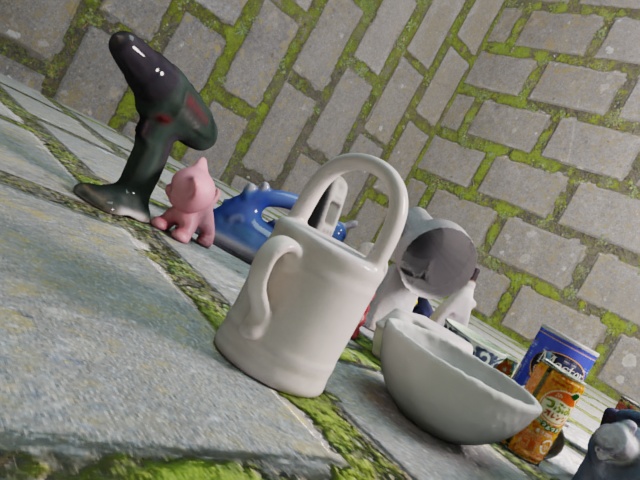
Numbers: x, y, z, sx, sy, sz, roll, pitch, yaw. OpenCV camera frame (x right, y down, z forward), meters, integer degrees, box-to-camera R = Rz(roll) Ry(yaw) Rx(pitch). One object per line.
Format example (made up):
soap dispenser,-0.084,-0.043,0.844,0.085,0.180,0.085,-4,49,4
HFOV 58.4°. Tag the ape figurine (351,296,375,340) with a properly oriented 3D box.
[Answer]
ape figurine,0.048,0.081,0.787,0.075,0.092,0.078,31,4,39

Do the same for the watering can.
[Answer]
watering can,0.003,0.020,0.478,0.101,0.194,0.173,29,3,6

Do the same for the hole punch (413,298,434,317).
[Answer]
hole punch,0.188,0.128,1.222,0.101,0.091,0.108,26,4,-37

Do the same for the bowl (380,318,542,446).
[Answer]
bowl,0.121,0.147,0.555,0.167,0.075,0.167,28,3,-2

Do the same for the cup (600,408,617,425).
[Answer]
cup,0.354,0.255,0.649,0.118,0.095,0.091,26,4,-38

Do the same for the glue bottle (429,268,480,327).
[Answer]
glue bottle,0.271,0.133,1.129,0.078,0.173,0.037,27,4,-18

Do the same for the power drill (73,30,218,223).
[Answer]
power drill,-0.230,-0.135,0.754,0.075,0.208,0.230,30,4,20

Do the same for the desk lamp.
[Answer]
desk lamp,0.138,0.051,0.927,0.118,0.213,0.203,27,4,-18

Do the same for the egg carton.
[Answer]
egg carton,0.137,0.144,0.757,0.107,0.069,0.151,31,4,33

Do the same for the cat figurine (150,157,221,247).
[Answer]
cat figurine,-0.176,-0.057,0.809,0.067,0.118,0.128,29,4,15

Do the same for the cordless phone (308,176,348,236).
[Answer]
cordless phone,0.008,0.003,0.830,0.094,0.185,0.148,30,4,23

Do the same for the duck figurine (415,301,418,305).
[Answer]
duck figurine,0.137,0.113,1.084,0.104,0.086,0.078,31,4,37

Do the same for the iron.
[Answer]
iron,-0.067,-0.021,0.950,0.259,0.141,0.118,28,3,-13

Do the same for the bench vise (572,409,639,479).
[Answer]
bench vise,0.317,0.175,0.493,0.121,0.220,0.208,31,4,36
